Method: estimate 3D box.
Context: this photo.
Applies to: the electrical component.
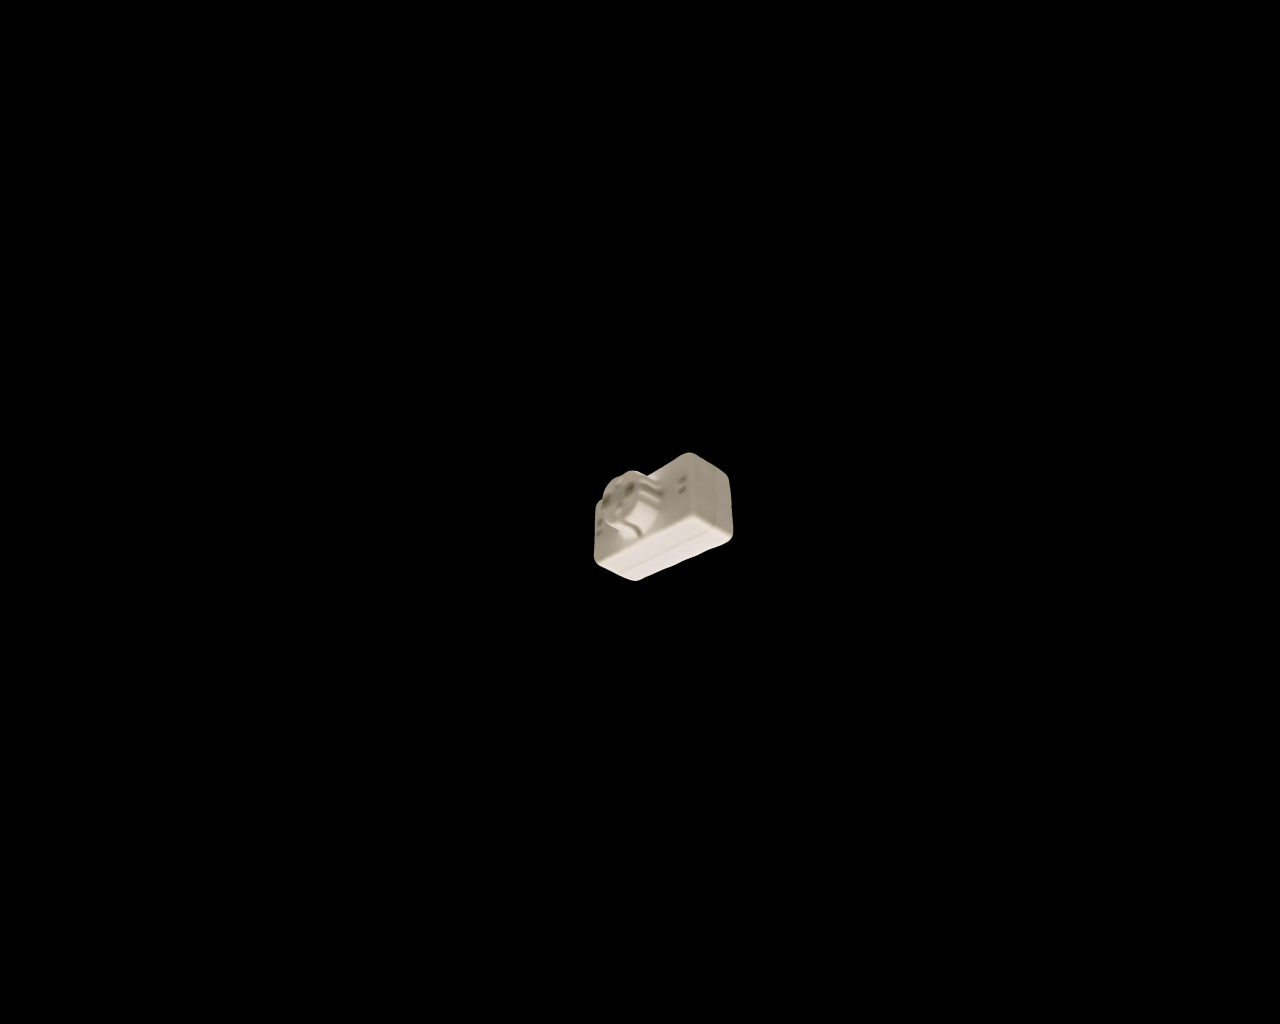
[{"bbox_3d":[0.001,-0.003,0.650,0.083,0.047,0.075,-27,-42,36],"label":"electrical component"}]
